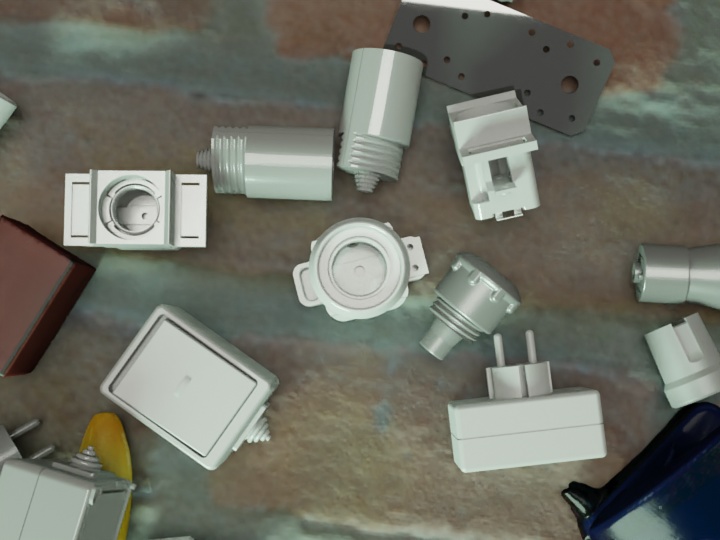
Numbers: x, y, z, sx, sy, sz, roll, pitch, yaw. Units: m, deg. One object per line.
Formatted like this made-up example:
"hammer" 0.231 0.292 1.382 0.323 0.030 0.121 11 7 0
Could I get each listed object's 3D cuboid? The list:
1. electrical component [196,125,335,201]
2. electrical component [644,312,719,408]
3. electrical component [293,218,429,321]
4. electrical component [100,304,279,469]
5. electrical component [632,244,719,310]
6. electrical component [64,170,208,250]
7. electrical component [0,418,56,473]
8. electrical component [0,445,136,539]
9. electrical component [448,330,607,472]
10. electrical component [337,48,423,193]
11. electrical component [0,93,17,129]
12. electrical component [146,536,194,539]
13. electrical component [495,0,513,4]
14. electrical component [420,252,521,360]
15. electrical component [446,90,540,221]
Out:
"electrical component" -0.056 -0.064 0.639 0.081 0.043 0.043 2 86 0
"electrical component" 0.193 0.053 0.634 0.040 0.040 0.046 -23 80 -1
"electrical component" 0.000 0.000 0.628 0.078 0.057 0.058 -14 86 -1
"electrical component" -0.092 0.070 0.621 0.096 0.061 0.061 35 87 2
"electrical component" 0.195 0.003 0.636 0.065 0.044 0.044 3 86 5
"electrical component" -0.128 -0.033 0.627 0.081 0.064 0.042 1 87 0
"electrical component" -0.218 0.115 0.625 0.079 0.044 0.077 -30 72 -22
"electrical component" -0.168 0.139 0.581 0.061 0.061 0.096 14 83 11
"electrical component" 0.094 0.073 0.628 0.083 0.047 0.075 -6 86 0
"electrical component" 0.010 -0.086 0.640 0.043 0.043 0.081 10 87 1
"electrical component" -0.240 -0.093 0.636 0.055 0.055 0.047 33 91 2
"electrical component" -0.098 0.175 0.625 0.078 0.040 0.040 -5 86 -1
"electrical component" 0.074 -0.190 0.646 0.055 0.045 0.045 23 87 1
"electrical component" 0.061 0.024 0.634 0.048 0.048 0.062 39 94 2
"electrical component" 0.078 -0.065 0.626 0.042 0.081 0.063 -11 110 4
